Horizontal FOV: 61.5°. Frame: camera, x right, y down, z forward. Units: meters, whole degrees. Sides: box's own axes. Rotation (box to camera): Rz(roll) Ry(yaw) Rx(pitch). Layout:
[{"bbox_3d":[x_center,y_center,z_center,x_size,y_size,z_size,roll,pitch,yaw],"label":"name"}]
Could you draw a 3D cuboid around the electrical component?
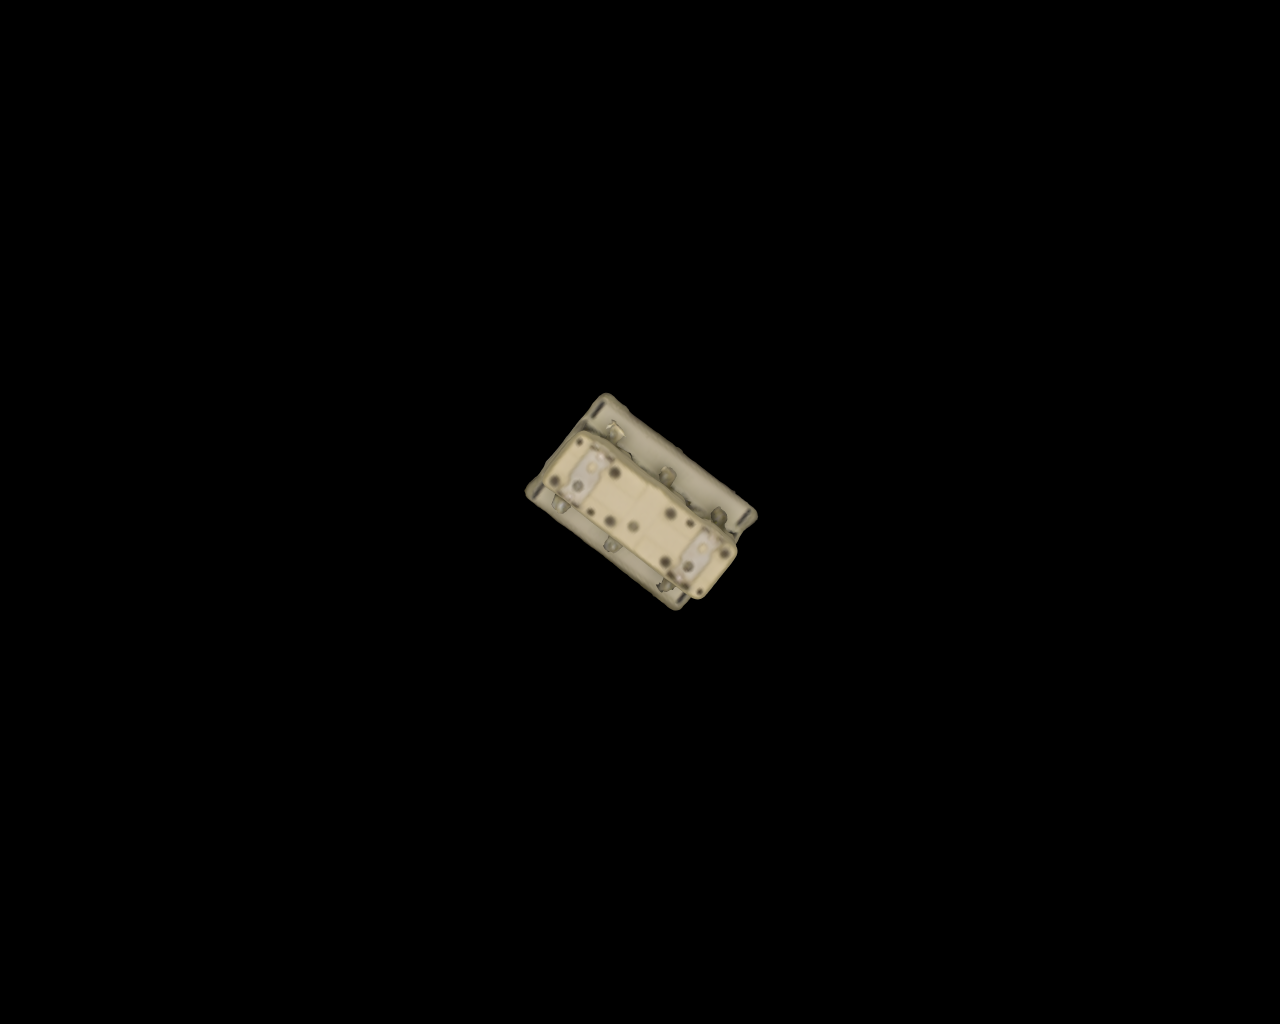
[{"bbox_3d":[0.001,-0.003,0.650,0.121,0.078,0.063,38,9,-7],"label":"electrical component"}]
